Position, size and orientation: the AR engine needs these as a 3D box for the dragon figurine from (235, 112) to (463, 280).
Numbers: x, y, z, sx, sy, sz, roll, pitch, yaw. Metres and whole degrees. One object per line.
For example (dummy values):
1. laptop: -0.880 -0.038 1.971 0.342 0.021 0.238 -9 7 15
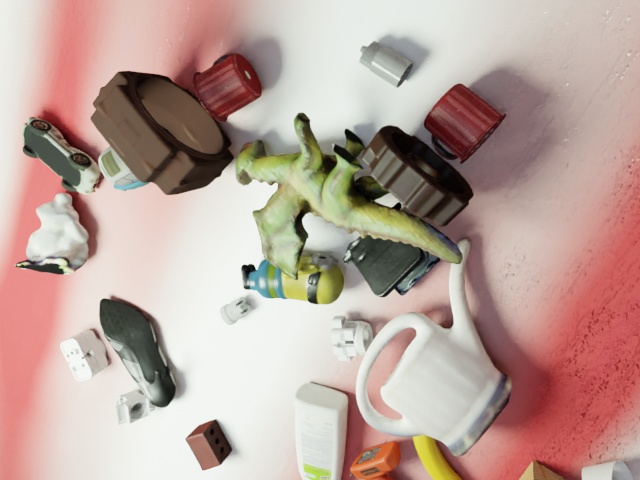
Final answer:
1. dragon figurine: 0.002 -0.041 0.819 0.415 0.122 0.239 49 115 21

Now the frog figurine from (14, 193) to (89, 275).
1. frog figurine: -0.542 -0.013 1.073 0.136 0.121 0.162 -14 62 31

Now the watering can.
1. watering can: 0.206 0.190 0.823 0.225 0.104 0.345 35 102 9
